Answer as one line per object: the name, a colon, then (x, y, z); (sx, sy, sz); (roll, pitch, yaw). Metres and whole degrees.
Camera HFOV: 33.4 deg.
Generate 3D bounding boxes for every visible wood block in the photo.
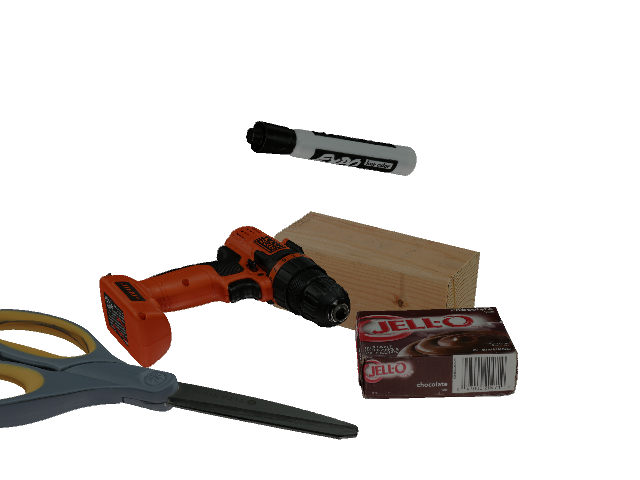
wood block: (0.058, 0.044, 1.166); (0.206, 0.091, 0.090); (15, 27, 25)

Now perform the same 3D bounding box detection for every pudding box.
pudding box: (0.083, 0.082, 0.796); (0.113, 0.039, 0.090); (0, 18, -1)

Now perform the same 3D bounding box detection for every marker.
marker: (0.008, -0.056, 0.656); (0.120, 0.020, 0.020); (6, -4, -35)

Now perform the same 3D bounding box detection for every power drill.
power drill: (-0.088, 0.052, 0.952); (0.187, 0.057, 0.185); (-16, 25, -28)

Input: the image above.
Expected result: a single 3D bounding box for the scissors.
scissors: (-0.093, 0.074, 0.485); (0.202, 0.016, 0.096); (17, 28, 25)
